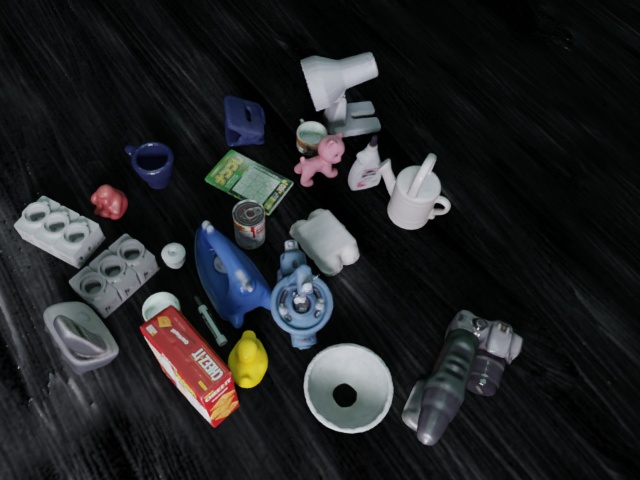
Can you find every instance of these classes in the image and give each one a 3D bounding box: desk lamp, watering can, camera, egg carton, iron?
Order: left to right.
[{"bbox_3d":[-0.193,0.042,1.157,0.119,0.141,0.258,-29,66,-20],"label":"iron"},{"bbox_3d":[0.011,0.004,1.240,0.107,0.069,0.150,-34,68,-22],"label":"egg carton"},{"bbox_3d":[0.052,-0.352,1.367,0.203,0.213,0.118,-11,61,-11],"label":"desk lamp"},{"bbox_3d":[0.205,-0.116,1.255,0.173,0.194,0.101,11,60,1],"label":"watering can"},{"bbox_3d":[0.316,0.223,1.123,0.143,0.101,0.137,22,60,7],"label":"camera"}]

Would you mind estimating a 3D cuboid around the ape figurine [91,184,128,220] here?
[{"bbox_3d":[-0.456,-0.088,1.236,0.076,0.092,0.077,-30,67,-20],"label":"ape figurine"}]

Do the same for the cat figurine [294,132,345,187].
[{"bbox_3d":[0.006,-0.196,1.327,0.128,0.118,0.067,-24,65,-18],"label":"cat figurine"}]

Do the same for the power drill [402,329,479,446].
[{"bbox_3d":[0.210,0.277,1.020,0.075,0.208,0.230,25,61,10],"label":"power drill"}]

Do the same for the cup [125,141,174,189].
[{"bbox_3d":[-0.380,-0.164,1.285,0.117,0.095,0.092,24,61,9],"label":"cup"}]

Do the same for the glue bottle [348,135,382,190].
[{"bbox_3d":[0.110,-0.178,1.295,0.078,0.173,0.037,-18,63,-15],"label":"glue bottle"}]

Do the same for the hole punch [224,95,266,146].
[{"bbox_3d":[-0.181,-0.292,1.380,0.101,0.091,0.108,-6,61,-9],"label":"hole punch"}]

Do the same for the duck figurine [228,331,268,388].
[{"bbox_3d":[-0.138,0.223,1.089,0.077,0.086,0.104,4,60,-3],"label":"duck figurine"}]

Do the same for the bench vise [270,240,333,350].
[{"bbox_3d":[-0.051,0.085,1.100,0.122,0.220,0.207,-23,64,-17],"label":"bench vise"}]

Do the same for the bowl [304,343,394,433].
[{"bbox_3d":[0.051,0.285,1.078,0.167,0.075,0.167,2,60,-4],"label":"bowl"}]

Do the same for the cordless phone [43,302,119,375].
[{"bbox_3d":[-0.450,0.156,1.041,0.094,0.185,0.147,-37,69,-23],"label":"cordless phone"}]
